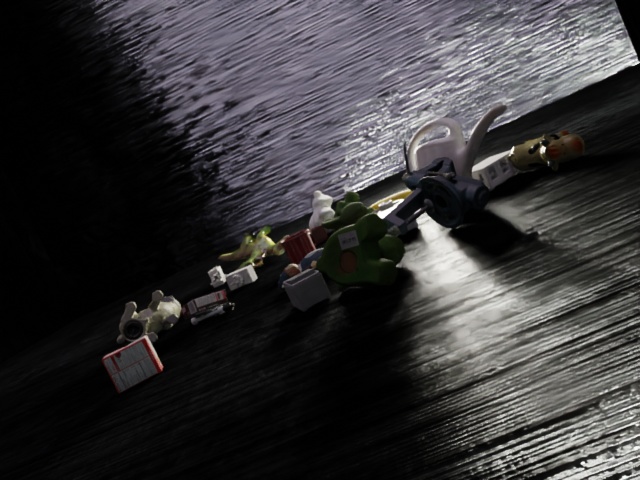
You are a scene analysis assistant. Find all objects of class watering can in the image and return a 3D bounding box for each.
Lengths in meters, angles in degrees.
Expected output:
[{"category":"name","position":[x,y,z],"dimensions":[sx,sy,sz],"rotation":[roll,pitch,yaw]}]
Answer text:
[{"category":"watering can","position":[0.308,-0.179,1.193],"dimensions":[0.104,0.224,0.346],"rotation":[-8,1,-24]}]

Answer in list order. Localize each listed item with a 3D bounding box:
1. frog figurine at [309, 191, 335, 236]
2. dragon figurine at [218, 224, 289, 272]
[{"category":"frog figurine","position":[0.005,-0.091,1.799],"dimensions":[0.123,0.159,0.137],"rotation":[-28,6,-11]},{"category":"dragon figurine","position":[-0.263,0.059,1.900],"dimensions":[0.407,0.121,0.247],"rotation":[-23,14,25]}]
